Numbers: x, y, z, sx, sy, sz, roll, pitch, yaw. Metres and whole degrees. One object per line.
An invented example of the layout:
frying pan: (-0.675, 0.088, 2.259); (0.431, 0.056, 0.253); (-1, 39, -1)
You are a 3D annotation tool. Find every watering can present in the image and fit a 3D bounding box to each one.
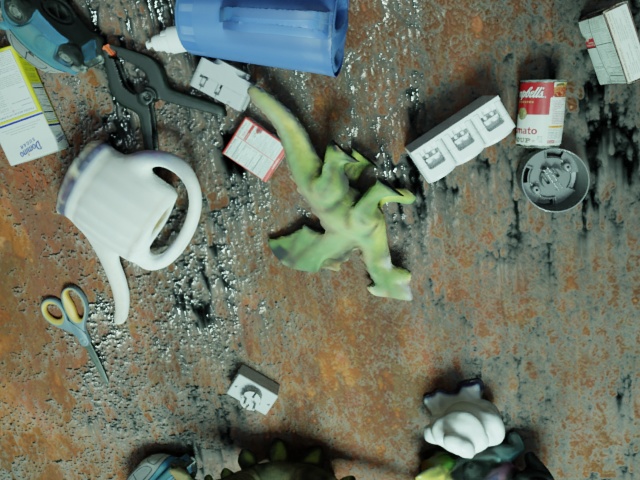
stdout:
watering can: (-0.340, -0.020, 0.864); (0.224, 0.106, 0.343); (36, 112, -5)

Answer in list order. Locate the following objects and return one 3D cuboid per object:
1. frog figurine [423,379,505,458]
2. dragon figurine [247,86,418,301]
frog figurine: (0.250, 0.330, 0.885); (0.137, 0.161, 0.121); (1, 107, 2)
dragon figurine: (0.003, -0.042, 0.844); (0.409, 0.124, 0.239); (35, 111, -5)
